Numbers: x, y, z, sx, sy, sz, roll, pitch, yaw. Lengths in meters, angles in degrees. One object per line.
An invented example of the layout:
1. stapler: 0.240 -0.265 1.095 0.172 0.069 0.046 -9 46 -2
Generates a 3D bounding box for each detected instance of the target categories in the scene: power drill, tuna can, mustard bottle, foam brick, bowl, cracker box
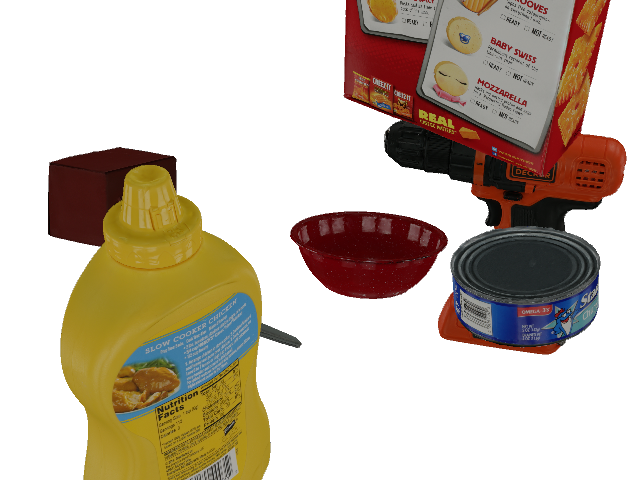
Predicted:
1. power drill: 0.138 -0.006 0.852 0.184 0.188 0.057 9 29 14
2. tuna can: 0.120 0.026 0.627 0.086 0.034 0.086 -6 29 3
3. mustard bottle: -0.069 0.052 0.483 0.096 0.192 0.058 -27 44 -33
4. foam brick: -0.143 -0.031 0.738 0.051 0.053 0.078 12 19 27
5. bowl: 0.049 0.019 1.098 0.162 0.055 0.162 2 18 -1
6. cracker box: 0.102 -0.166 0.694 0.164 0.214 0.072 25 49 24

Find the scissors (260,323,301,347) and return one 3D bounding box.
1. scissors: -0.105 0.047 0.940 0.202 0.016 0.096 12 29 7
